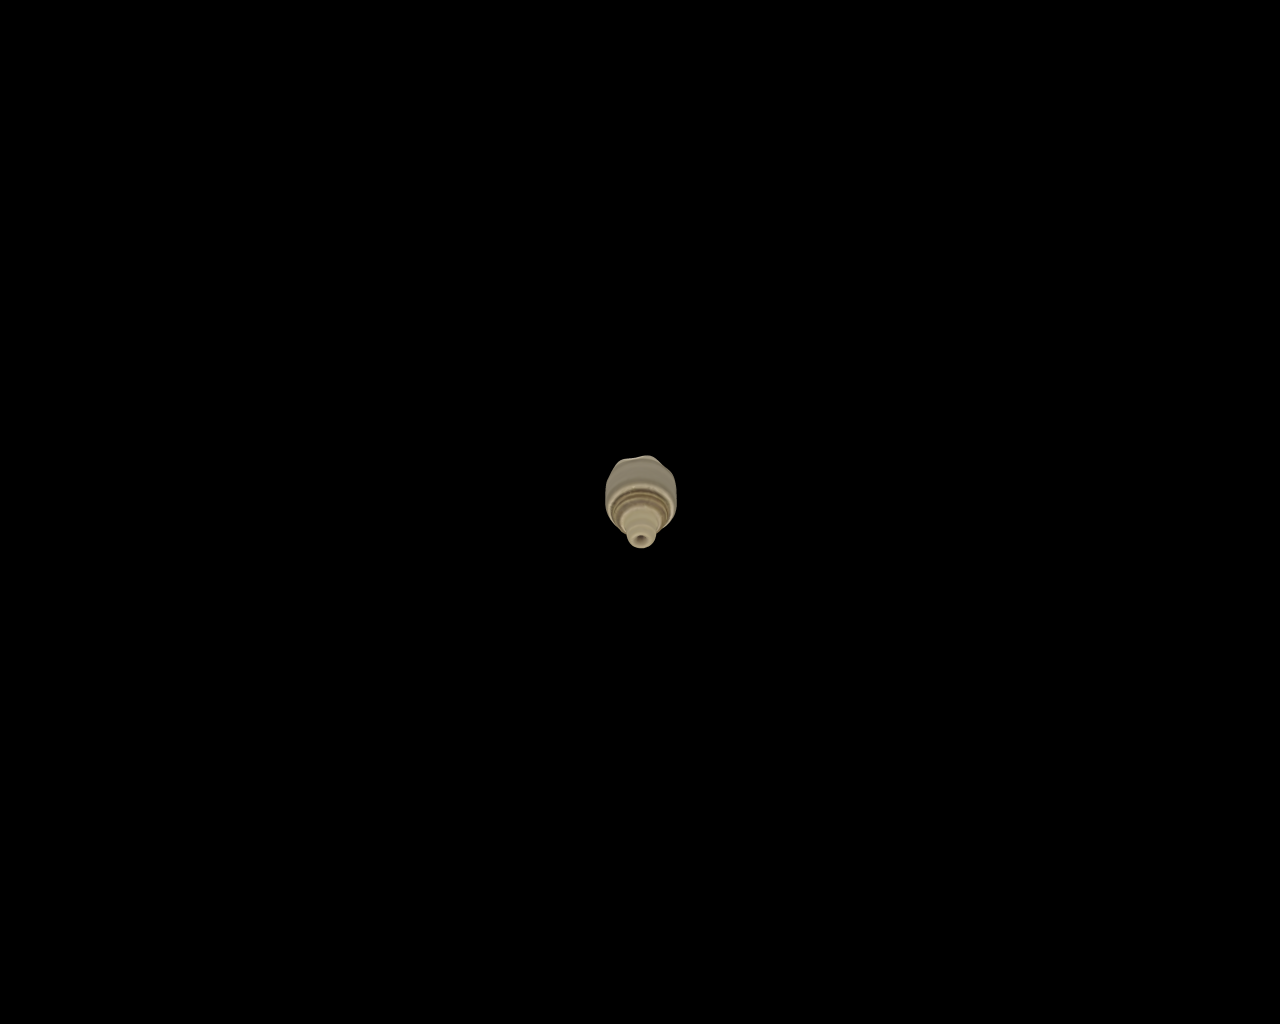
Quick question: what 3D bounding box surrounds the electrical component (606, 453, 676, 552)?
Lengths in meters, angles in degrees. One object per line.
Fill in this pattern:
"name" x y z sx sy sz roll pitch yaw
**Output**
"electrical component" 0.001 -0.003 0.650 0.043 0.043 0.062 0 40 0
